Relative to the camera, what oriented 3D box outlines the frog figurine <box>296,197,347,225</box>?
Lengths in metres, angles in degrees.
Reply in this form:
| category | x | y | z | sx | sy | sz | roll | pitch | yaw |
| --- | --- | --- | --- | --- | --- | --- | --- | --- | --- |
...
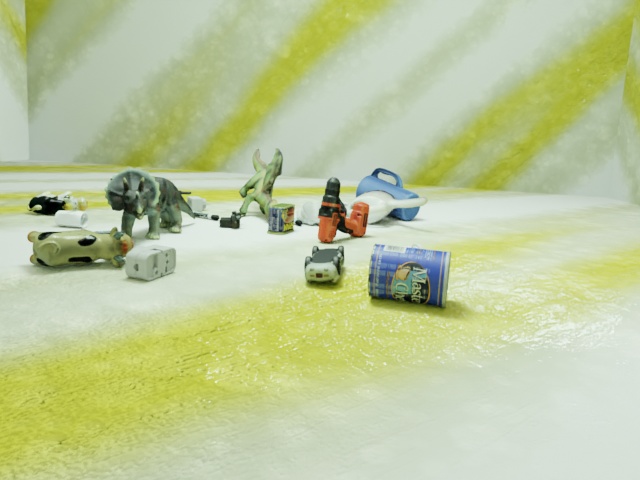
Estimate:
| category | x | y | z | sx | sy | sz | roll | pitch | yaw |
| --- | --- | --- | --- | --- | --- | --- | --- | --- | --- |
| frog figurine | 0.005 | -0.086 | 1.712 | 0.159 | 0.120 | 0.140 | -35 | 36 | 8 |

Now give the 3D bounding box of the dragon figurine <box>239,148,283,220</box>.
| category | x | y | z | sx | sy | sz | roll | pitch | yaw |
| --- | --- | --- | --- | --- | --- | --- | --- | --- | --- |
| dragon figurine | -0.183 | -0.223 | 1.805 | 0.121 | 0.419 | 0.238 | 15 | -36 | -30 |

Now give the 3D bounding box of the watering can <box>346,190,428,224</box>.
| category | x | y | z | sx | sy | sz | roll | pitch | yaw |
| --- | --- | --- | --- | --- | --- | --- | --- | --- | --- |
| watering can | 0.216 | -0.119 | 1.807 | 0.346 | 0.103 | 0.226 | -7 | 10 | 20 |
